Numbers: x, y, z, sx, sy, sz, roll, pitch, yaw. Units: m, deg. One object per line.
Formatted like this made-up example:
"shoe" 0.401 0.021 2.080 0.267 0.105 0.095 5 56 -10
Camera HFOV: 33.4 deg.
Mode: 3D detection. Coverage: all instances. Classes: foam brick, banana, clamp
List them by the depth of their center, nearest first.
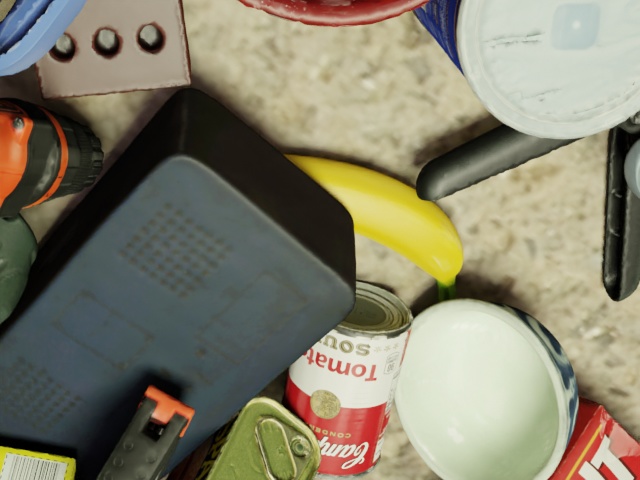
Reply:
"foam brick" -0.107 -0.107 0.546 0.078 0.051 0.053 -7 116 -3
"clamp" -0.115 0.154 0.571 0.039 0.120 0.171 31 93 -5
"clamp" 0.160 -0.074 0.597 0.164 0.036 0.210 18 111 -23
"banana" 0.007 -0.013 0.611 0.197 0.037 0.070 20 113 -15

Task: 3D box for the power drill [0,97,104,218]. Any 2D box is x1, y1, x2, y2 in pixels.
"power drill" -0.207 -0.069 0.503 0.188 0.184 0.057 24 96 9

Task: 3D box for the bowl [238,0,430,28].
"bowl" 0.006 -0.171 0.425 0.162 0.055 0.162 -2 115 -5

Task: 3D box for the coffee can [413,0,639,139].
"coffee can" 0.102 -0.120 0.514 0.102 0.140 0.103 -2 116 -5

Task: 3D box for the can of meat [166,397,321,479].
"can of meat" -0.055 0.150 0.603 0.057 0.102 0.084 40 131 -11

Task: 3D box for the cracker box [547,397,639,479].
"cracker box" 0.181 0.226 0.688 0.213 0.072 0.164 44 72 -23

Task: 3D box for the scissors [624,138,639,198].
"scissors" 0.239 -0.017 0.626 0.096 0.016 0.201 -35 124 -1

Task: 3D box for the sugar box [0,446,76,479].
"sugar box" -0.198 0.179 0.637 0.093 0.048 0.176 13 142 -7

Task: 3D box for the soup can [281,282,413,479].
"soup can" 0.013 0.083 0.642 0.068 0.068 0.102 7 114 -10

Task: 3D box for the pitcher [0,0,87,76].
"pitcher" -0.134 -0.200 0.454 0.149 0.145 0.243 36 104 -29
